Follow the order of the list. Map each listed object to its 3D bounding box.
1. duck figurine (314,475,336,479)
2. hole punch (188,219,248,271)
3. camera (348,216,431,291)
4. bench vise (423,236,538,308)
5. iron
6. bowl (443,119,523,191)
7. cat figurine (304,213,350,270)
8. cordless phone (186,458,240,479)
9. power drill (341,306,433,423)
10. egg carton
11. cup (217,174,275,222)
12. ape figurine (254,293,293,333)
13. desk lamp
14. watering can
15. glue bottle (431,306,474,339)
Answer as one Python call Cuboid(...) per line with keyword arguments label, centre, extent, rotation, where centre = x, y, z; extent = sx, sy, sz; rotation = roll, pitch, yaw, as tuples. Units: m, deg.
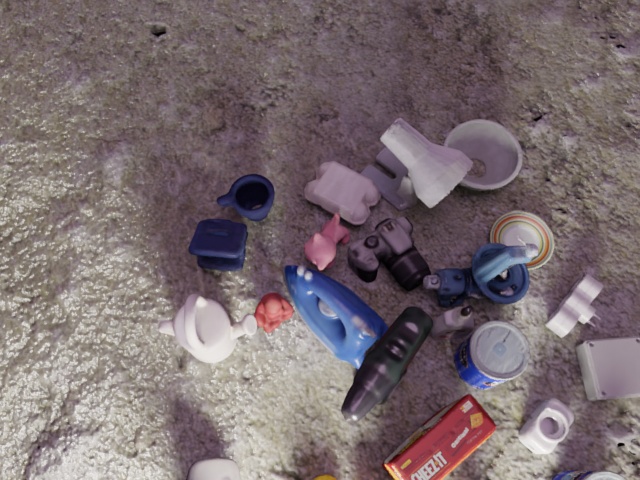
Cuboid(label="duck figurine", centre=(-0.004, 0.455, 0.981), extent=(0.077, 0.086, 0.105), rotation=(36, 73, 13))
Cuboid(label="hole punch", centre=(-0.204, 0.002, 1.155), extent=(0.108, 0.091, 0.101), rotation=(4, 69, 2))
Cuboid(label="camera", centre=(0.145, 0.037, 1.134), extent=(0.143, 0.101, 0.136), rotation=(-32, 72, -11))
Cuboid(label="bench vise", centre=(0.306, 0.070, 1.056), extent=(0.207, 0.220, 0.121), rotation=(-24, 70, -8))
Cuboid(label="iron", centre=(0.016, 0.117, 1.082), extent=(0.258, 0.141, 0.119), rotation=(42, 75, 15))
Cuboid(label="bowl", centre=(0.340, -0.169, 1.226), extent=(0.167, 0.075, 0.167), rotation=(0, 69, 1))
Cuboid(label="cat figurine", centre=(0.010, 0.004, 1.139), extent=(0.067, 0.118, 0.128), rotation=(25, 71, 10))
Cuboid(label="cordless phone", centre=(-0.186, 0.435, 0.937), extent=(0.094, 0.185, 0.147), rotation=(-6, 69, -2))
Cuboid(label="power drill", centre=(0.111, 0.228, 1.002), extent=(0.075, 0.208, 0.230), rotation=(34, 73, 13))
Cuboid(label="egg carton", centre=(0.048, -0.099, 1.204), extent=(0.150, 0.069, 0.107), rotation=(28, 72, 11))
Cuboid(label="cup", centre=(-0.148, -0.074, 1.182), extent=(0.118, 0.095, 0.091), rotation=(-11, 69, -4))
Cuboid(label="ape figurine", centre=(-0.090, 0.133, 1.103), extent=(0.078, 0.092, 0.076), rotation=(0, 69, 1))
Cuboid(label="desk lamp", centre=(0.185, -0.141, 1.142), extent=(0.203, 0.213, 0.118), rotation=(38, 74, 14))
Cuboid(label="watering can", centre=(-0.205, 0.155, 1.041), extent=(0.173, 0.194, 0.101), rotation=(-21, 70, -7))
Cuboid(label="glue bottle", centre=(0.253, 0.147, 1.051), extent=(0.078, 0.173, 0.037), rotation=(-8, 69, -2))
